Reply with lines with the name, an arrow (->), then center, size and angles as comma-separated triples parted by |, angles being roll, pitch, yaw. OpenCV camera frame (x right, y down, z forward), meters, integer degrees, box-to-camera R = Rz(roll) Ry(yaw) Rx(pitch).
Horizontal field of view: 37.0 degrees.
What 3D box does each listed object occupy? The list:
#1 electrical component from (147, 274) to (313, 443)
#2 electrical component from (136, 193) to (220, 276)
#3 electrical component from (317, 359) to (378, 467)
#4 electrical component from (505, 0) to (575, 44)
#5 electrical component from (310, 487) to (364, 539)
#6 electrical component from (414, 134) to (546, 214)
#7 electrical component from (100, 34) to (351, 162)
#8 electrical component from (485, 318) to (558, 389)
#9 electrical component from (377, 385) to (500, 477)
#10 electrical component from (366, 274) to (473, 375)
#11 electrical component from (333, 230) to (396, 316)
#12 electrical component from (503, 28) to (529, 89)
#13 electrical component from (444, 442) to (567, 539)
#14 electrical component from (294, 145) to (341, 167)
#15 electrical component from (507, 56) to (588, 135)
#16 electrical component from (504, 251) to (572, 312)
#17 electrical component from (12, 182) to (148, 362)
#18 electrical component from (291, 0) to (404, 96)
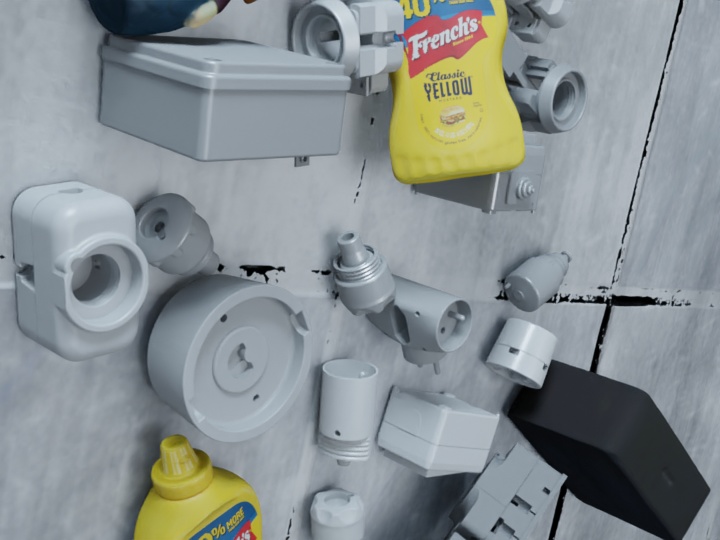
electrical component -> -0.091, 0.054, 0.720 | 0.108, 0.060, 0.108 | -18, 117, -41
electrical component -> -0.113, -0.016, 0.686 | 0.048, 0.048, 0.062 | -61, 144, -11
electrical component -> -0.010, 0.115, 0.839 | 0.043, 0.043, 0.081 | -12, 112, -43
electrical component -> 0.138, -0.229, 0.858 | 0.057, 0.058, 0.078 | 25, 85, -50
electrical component -> -0.018, 0.211, 0.865 | 0.043, 0.043, 0.062 | -19, 118, -40
electrical component -> 0.099, -0.080, 0.842 | 0.062, 0.096, 0.061 | -4, 106, -45
electrical component -> -0.081, -0.103, 0.640 | 0.109, 0.109, 0.056 | -9, 113, -44
electrical component -> 0.149, 0.075, 0.981 | 0.055, 0.055, 0.047 | 38, 73, -46
electrical component -> 0.070, 0.140, 0.917 | 0.096, 0.062, 0.061 | 15, 93, -47
electrical component -> 0.049, 0.048, 0.851 | 0.043, 0.077, 0.079 | -34, 127, -33
electrical component -> 0.000, 0.000, 0.808 | 0.043, 0.043, 0.062 | -41, 128, -29
electrical component -> 0.092, -0.163, 0.846 | 0.063, 0.042, 0.081 | -56, 135, -10
electrical component -> 0.095, 0.247, 0.946 | 0.186, 0.060, 0.105 | -50, 170, -21
electrical component -> -0.044, -0.103, 0.716 | 0.048, 0.055, 0.066 | -14, 114, -42
electrical component -> 0.153, -0.146, 0.903 | 0.078, 0.057, 0.058 | 41, 74, -45
electrical component -> 0.166, 0.006, 0.984 | 0.078, 0.040, 0.040 | -35, 127, -33
electrical component -> -0.163, 0.002, 0.628 | 0.054, 0.059, 0.095 | -14, 114, -42
electrical component -> -0.009, -0.158, 0.732 | 0.057, 0.058, 0.078 | -19, 118, -44
